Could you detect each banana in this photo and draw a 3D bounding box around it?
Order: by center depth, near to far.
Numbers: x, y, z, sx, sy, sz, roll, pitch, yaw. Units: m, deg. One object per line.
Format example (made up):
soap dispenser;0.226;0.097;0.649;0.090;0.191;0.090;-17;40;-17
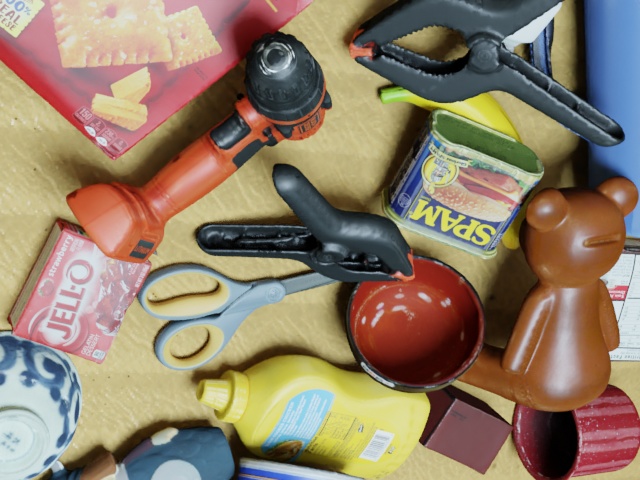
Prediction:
banana;0.131;-0.074;0.869;0.070;0.037;0.197;-31;120;23

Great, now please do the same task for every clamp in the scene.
clamp;0.126;-0.150;0.769;0.210;0.036;0.164;9;128;10
clamp;-0.005;0.001;0.815;0.171;0.120;0.039;27;56;-35

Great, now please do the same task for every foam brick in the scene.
foam brick;0.120;0.162;0.943;0.078;0.051;0.053;30;95;-30

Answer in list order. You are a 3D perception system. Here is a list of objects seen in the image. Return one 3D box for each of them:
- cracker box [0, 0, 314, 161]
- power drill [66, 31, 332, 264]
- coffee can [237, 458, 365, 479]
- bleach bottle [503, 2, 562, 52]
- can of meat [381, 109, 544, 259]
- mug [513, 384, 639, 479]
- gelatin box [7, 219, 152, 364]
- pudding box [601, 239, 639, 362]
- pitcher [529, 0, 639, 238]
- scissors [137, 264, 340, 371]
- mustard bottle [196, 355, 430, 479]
cracker box;-0.109;-0.174;0.672;0.214;0.072;0.164;-37;125;11
power drill;-0.075;-0.060;0.716;0.187;0.184;0.057;-35;84;1
coffee can;-0.025;0.249;0.837;0.102;0.103;0.140;16;75;-27
bleach bottle;0.160;-0.251;0.787;0.068;0.103;0.251;3;117;-30
can of meat;0.111;-0.044;0.833;0.102;0.057;0.084;20;123;-12
mug;0.236;0.163;0.980;0.081;0.093;0.117;0;73;-28
gelatin box;-0.176;0.039;0.782;0.073;0.030;0.089;24;98;-28
pudding box;0.269;0.056;0.974;0.089;0.039;0.113;3;110;-25
pitcher;0.264;-0.128;0.860;0.144;0.149;0.243;-23;121;-32
scissors;-0.049;0.059;0.852;0.201;0.016;0.096;3;110;-24
mustard bottle;-0.011;0.141;0.873;0.191;0.058;0.096;16;121;-27
